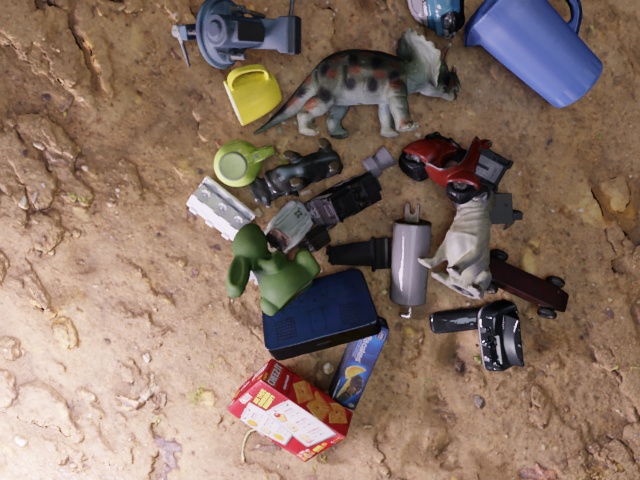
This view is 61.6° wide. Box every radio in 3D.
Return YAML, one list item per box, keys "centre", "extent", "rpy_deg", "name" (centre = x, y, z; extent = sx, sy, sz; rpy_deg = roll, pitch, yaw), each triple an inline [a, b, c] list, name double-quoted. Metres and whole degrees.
- centre: [-0.002, 0.149, 1.090]
  extent: [0.230, 0.073, 0.131]
  rpy_deg: [-15, 60, 2]
  name: "radio"

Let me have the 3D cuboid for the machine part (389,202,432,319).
- centre: [0.184, 0.045, 1.094]
  extent: [0.079, 0.079, 0.243]
  rpy_deg: [2, 101, 0]
  name: "machine part"

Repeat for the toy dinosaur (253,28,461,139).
- centre: [0.070, -0.290, 1.007]
  extent: [0.405, 0.131, 0.192]
  rpy_deg: [1, 90, 4]
  name: "toy dinosaur"

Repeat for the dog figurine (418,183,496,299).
- centre: [0.303, 0.003, 1.045]
  extent: [0.190, 0.121, 0.172]
  rpy_deg: [-57, 138, -10]
  name: "dog figurine"

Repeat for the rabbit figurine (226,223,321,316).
- centre: [-0.110, 0.053, 1.024]
  extent: [0.159, 0.121, 0.170]
  rpy_deg: [-40, 80, -20]
  name: "rabbit figurine"

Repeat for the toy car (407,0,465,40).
- centre: [0.212, -0.450, 0.982]
  extent: [0.103, 0.109, 0.161]
  rpy_deg: [6, 116, 22]
  name: "toy car"

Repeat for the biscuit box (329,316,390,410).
- centre: [0.082, 0.257, 1.149]
  extent: [0.059, 0.063, 0.202]
  rpy_deg: [20, 102, -5]
  name: "biscuit box"

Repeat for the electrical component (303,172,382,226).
- centre: [0.052, -0.081, 1.038]
  extent: [0.134, 0.115, 0.058]
  rpy_deg: [-31, 104, -22]
  name: "electrical component"

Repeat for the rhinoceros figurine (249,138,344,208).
- centre: [-0.047, -0.128, 1.046]
  extent: [0.190, 0.112, 0.073]
  rpy_deg: [-25, 85, -7]
  name: "rhinoceros figurine"

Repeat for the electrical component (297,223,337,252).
- centre: [-0.002, -0.003, 1.093]
  extent: [0.094, 0.063, 0.021]
  rpy_deg: [-38, 64, -3]
  name: "electrical component"

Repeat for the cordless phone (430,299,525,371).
- centre: [0.331, 0.208, 1.140]
  extent: [0.184, 0.089, 0.146]
  rpy_deg: [-7, 104, 13]
  name: "cordless phone"

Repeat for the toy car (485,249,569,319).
- centre: [0.418, 0.093, 1.111]
  extent: [0.202, 0.053, 0.089]
  rpy_deg: [24, 69, -6]
  name: "toy car"

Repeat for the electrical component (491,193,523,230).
- centre: [0.356, -0.056, 1.090]
  extent: [0.102, 0.045, 0.078]
  rpy_deg: [-8, 89, 1]
  name: "electrical component"

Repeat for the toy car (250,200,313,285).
- centre: [-0.093, 0.006, 1.097]
  extent: [0.073, 0.056, 0.201]
  rpy_deg: [41, 99, -8]
  name: "toy car"

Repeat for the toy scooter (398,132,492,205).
- centre: [0.248, -0.156, 1.026]
  extent: [0.135, 0.075, 0.184]
  rpy_deg: [-49, 54, -5]
  name: "toy scooter"

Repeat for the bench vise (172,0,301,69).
- centre: [-0.159, -0.377, 0.971]
  extent: [0.241, 0.223, 0.128]
  rpy_deg: [13, 123, 30]
  name: "bench vise"

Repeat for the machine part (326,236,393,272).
- centre: [0.081, 0.030, 1.112]
  extent: [0.139, 0.039, 0.084]
  rpy_deg: [0, 109, -1]
  name: "machine part"

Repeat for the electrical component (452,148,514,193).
- centre: [0.312, -0.153, 1.067]
  extent: [0.119, 0.048, 0.074]
  rpy_deg: [30, 101, -8]
  name: "electrical component"
